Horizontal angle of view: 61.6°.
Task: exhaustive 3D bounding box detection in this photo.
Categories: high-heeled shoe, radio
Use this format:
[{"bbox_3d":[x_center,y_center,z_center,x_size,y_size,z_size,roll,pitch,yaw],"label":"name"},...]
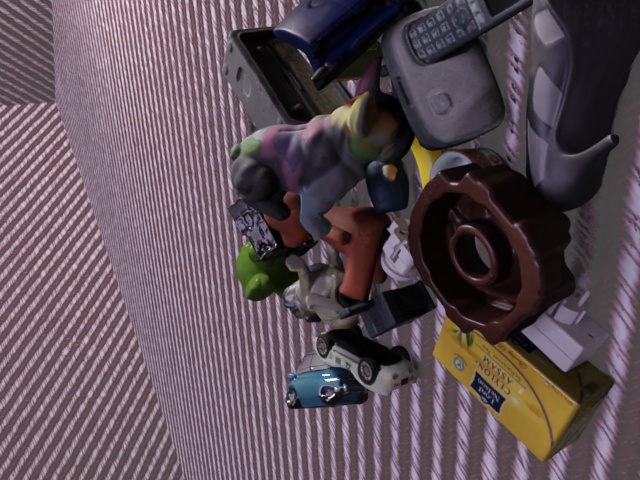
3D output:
[{"bbox_3d":[0.221,-0.152,0.488,0.145,0.086,0.248,84,-175,-80],"label":"high-heeled shoe"},{"bbox_3d":[-0.046,-0.222,0.799,0.230,0.131,0.073,58,146,27],"label":"radio"}]

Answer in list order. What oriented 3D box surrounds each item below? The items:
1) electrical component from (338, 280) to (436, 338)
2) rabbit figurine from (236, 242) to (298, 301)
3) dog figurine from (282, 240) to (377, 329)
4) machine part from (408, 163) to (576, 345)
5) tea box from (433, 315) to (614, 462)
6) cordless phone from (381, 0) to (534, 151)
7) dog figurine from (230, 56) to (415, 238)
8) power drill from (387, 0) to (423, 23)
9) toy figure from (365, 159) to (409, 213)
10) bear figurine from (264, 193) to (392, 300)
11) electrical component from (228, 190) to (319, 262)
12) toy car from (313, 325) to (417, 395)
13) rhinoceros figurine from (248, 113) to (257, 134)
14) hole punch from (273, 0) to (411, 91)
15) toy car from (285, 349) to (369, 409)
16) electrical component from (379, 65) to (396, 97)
[{"bbox_3d":[0.088,0.098,0.727,0.075,0.119,0.048,-46,64,52],"label":"electrical component"},{"bbox_3d":[-0.075,0.007,0.990,0.170,0.121,0.159,-53,49,31],"label":"rabbit figurine"},{"bbox_3d":[0.016,0.106,0.887,0.172,0.121,0.190,61,160,29],"label":"dog figurine"},{"bbox_3d":[0.162,0.011,0.530,0.180,0.056,0.179,42,143,44],"label":"machine part"},{"bbox_3d":[0.213,0.139,0.591,0.170,0.068,0.098,42,135,41],"label":"tea box"},{"bbox_3d":[0.165,-0.186,0.540,0.184,0.088,0.146,-25,83,38],"label":"cordless phone"},{"bbox_3d":[0.001,-0.119,0.638,0.219,0.191,0.108,120,172,-47],"label":"dog figurine"},{"bbox_3d":[0.032,-0.359,0.616,0.232,0.086,0.207,47,175,38],"label":"power drill"},{"bbox_3d":[0.080,-0.113,0.714,0.064,0.058,0.154,-16,84,53],"label":"toy figure"},{"bbox_3d":[-0.001,-0.007,0.774,0.196,0.120,0.131,11,106,19],"label":"bear figurine"},{"bbox_3d":[-0.078,-0.034,0.863,0.058,0.115,0.134,-37,71,30],"label":"electrical component"},{"bbox_3d":[0.065,0.182,0.840,0.202,0.073,0.056,15,113,55],"label":"toy car"},{"bbox_3d":[-0.056,-0.149,0.878,0.073,0.112,0.190,-35,86,30],"label":"rhinoceros figurine"},{"bbox_3d":[0.018,-0.236,0.586,0.092,0.142,0.116,52,175,-12],"label":"hole punch"},{"bbox_3d":[0.009,0.238,0.932,0.162,0.109,0.103,-31,59,49],"label":"toy car"},{"bbox_3d":[0.108,-0.201,0.666,0.094,0.021,0.063,1,103,58],"label":"electrical component"}]
